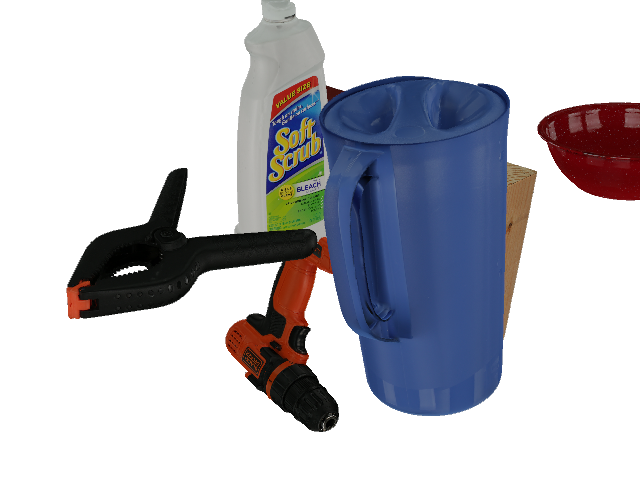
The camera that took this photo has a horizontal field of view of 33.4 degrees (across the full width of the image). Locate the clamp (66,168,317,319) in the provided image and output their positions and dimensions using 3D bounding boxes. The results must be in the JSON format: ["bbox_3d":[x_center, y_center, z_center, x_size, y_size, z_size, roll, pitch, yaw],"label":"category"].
[{"bbox_3d":[-0.130,0.004,0.878,0.209,0.036,0.165,-26,43,-38],"label":"clamp"}]

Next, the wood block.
[{"bbox_3d":[0.164,0.017,1.181,0.090,0.206,0.090,21,26,30],"label":"wood block"}]

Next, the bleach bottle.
[{"bbox_3d":[-0.041,-0.112,1.036,0.102,0.251,0.068,-16,31,-22],"label":"bleach bottle"}]

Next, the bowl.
[{"bbox_3d":[0.281,-0.079,0.980,0.162,0.055,0.162,-3,24,1],"label":"bowl"}]

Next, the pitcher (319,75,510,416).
[{"bbox_3d":[0.071,0.011,0.790,0.149,0.243,0.145,-11,27,-7],"label":"pitcher"}]

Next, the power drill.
[{"bbox_3d":[-0.015,0.083,1.113,0.057,0.188,0.185,12,18,-44],"label":"power drill"}]

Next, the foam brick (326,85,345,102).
[{"bbox_3d":[-0.013,-0.155,1.268,0.078,0.053,0.051,18,32,20],"label":"foam brick"}]
